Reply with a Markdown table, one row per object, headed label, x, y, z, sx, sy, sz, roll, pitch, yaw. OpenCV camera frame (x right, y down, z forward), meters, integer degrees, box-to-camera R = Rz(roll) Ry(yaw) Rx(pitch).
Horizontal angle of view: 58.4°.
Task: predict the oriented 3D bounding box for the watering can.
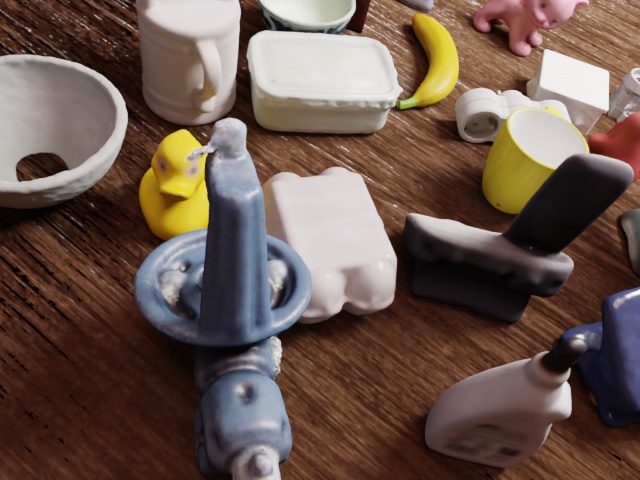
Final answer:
| label | x | y | z | sx | sy | sz | roll | pitch | yaw |
| --- | --- | --- | --- | --- | --- | --- | --- | --- | --- |
| watering can | -0.133 | -0.223 | 0.566 | 0.172 | 0.194 | 0.101 | 42 | 56 | 18 |

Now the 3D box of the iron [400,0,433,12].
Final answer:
| label | x | y | z | sx | sy | sz | roll | pitch | yaw |
| --- | --- | --- | --- | --- | --- | --- | --- | --- | --- |
| iron | 0.107 | -0.469 | 0.839 | 0.119 | 0.141 | 0.257 | -22 | 61 | -26 |

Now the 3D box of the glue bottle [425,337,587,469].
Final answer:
| label | x | y | z | sx | sy | sz | roll | pitch | yaw |
| --- | --- | --- | --- | --- | --- | --- | --- | --- | --- |
| glue bottle | 0.133 | 0.110 | 0.392 | 0.078 | 0.173 | 0.037 | 16 | 52 | -1 |

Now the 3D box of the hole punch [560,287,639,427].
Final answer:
| label | x | y | z | sx | sy | sz | roll | pitch | yaw |
| --- | --- | --- | --- | --- | --- | --- | --- | --- | --- |
| hole punch | 0.286 | 0.097 | 0.489 | 0.109 | 0.091 | 0.101 | -7 | 56 | -18 |

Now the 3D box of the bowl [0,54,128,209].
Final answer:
| label | x | y | z | sx | sy | sz | roll | pitch | yaw |
| --- | --- | --- | --- | --- | --- | --- | --- | --- | --- |
| bowl | -0.256 | -0.085 | 0.510 | 0.167 | 0.075 | 0.167 | 6 | 53 | -8 |

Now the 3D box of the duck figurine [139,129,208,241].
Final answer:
| label | x | y | z | sx | sy | sz | roll | pitch | yaw |
| --- | --- | --- | --- | --- | --- | --- | --- | --- | --- |
| duck figurine | -0.124 | -0.061 | 0.516 | 0.077 | 0.086 | 0.104 | 7 | 53 | -8 |

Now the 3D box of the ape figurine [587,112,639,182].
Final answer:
| label | x | y | z | sx | sy | sz | roll | pitch | yaw |
| --- | --- | --- | --- | --- | --- | --- | --- | --- | --- |
| ape figurine | 0.348 | -0.107 | 0.655 | 0.077 | 0.092 | 0.076 | 25 | 52 | 7 |

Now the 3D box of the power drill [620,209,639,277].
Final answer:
| label | x | y | z | sx | sy | sz | roll | pitch | yaw |
| --- | --- | --- | --- | --- | --- | --- | --- | --- | --- |
| power drill | 0.387 | -0.053 | 0.550 | 0.075 | 0.208 | 0.229 | 11 | 52 | -4 |

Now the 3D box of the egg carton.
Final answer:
| label | x | y | z | sx | sy | sz | roll | pitch | yaw |
| --- | --- | --- | --- | --- | --- | --- | --- | --- | --- |
| egg carton | 0.005 | 0.002 | 0.509 | 0.107 | 0.069 | 0.150 | -8 | 56 | -19 |

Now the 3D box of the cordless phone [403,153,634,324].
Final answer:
| label | x | y | z | sx | sy | sz | roll | pitch | yaw |
| --- | --- | --- | --- | --- | --- | --- | --- | --- | --- |
| cordless phone | 0.157 | -0.019 | 0.487 | 0.147 | 0.185 | 0.094 | 12 | 52 | -4 |

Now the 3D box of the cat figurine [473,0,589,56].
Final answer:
| label | x | y | z | sx | sy | sz | roll | pitch | yaw |
| --- | --- | --- | --- | --- | --- | --- | --- | --- | --- |
| cat figurine | 0.294 | -0.327 | 0.791 | 0.127 | 0.118 | 0.067 | 38 | 55 | 16 |

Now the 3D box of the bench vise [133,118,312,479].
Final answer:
| label | x | y | z | sx | sy | sz | roll | pitch | yaw |
| --- | --- | --- | --- | --- | --- | --- | --- | --- | --- |
| bench vise | -0.044 | 0.046 | 0.370 | 0.122 | 0.220 | 0.207 | -22 | 61 | -26 |
